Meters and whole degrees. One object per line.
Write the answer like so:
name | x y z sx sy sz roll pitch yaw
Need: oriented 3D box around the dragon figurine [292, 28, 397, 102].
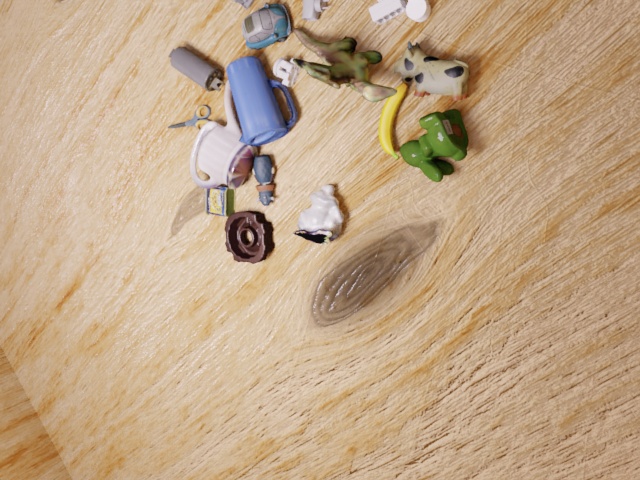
dragon figurine | 0.027 -0.452 1.309 0.413 0.245 0.120 33 119 19

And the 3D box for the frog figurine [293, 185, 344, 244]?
frog figurine | 0.004 -0.074 1.476 0.137 0.121 0.162 -9 58 39

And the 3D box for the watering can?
watering can | -0.286 -0.305 1.594 0.226 0.104 0.344 32 104 21
